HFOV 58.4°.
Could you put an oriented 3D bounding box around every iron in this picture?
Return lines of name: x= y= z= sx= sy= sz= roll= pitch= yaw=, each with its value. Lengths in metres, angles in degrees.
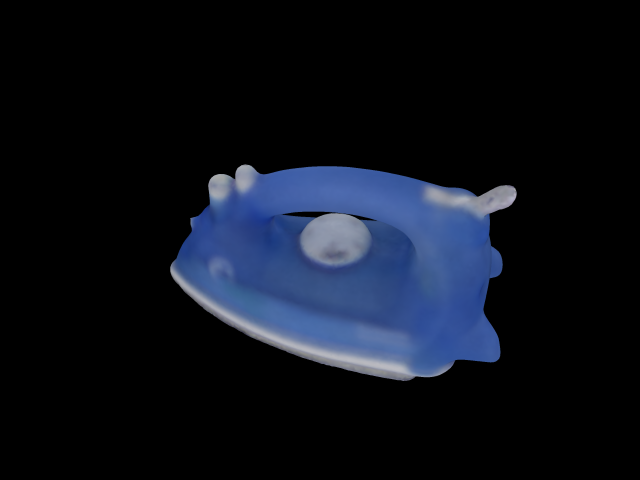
iron: x=0.004 y=0.001 z=0.400 sx=0.258 sy=0.141 sz=0.118 roll=9 pitch=46 yaw=9
